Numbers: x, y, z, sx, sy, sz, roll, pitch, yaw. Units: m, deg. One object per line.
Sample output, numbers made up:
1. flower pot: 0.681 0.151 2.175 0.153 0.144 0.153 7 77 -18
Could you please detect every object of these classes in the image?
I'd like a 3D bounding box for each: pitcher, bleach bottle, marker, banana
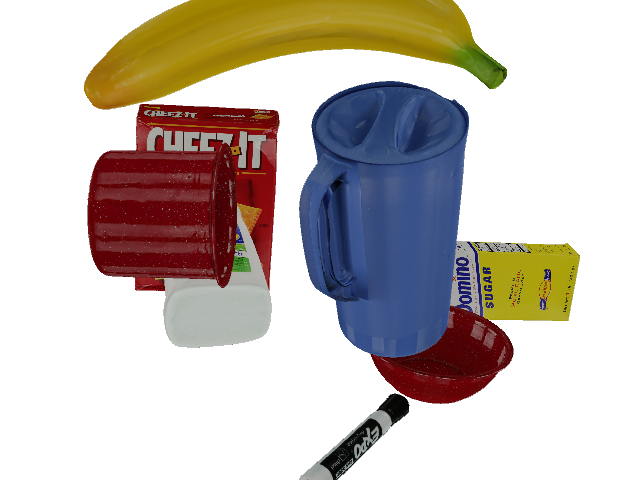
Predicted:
1. pitcher: 0.057 -0.007 0.967 0.149 0.243 0.145 -5 38 -1
2. bleach bottle: -0.118 0.012 1.075 0.102 0.068 0.251 -3 28 -13
3. marker: 0.027 0.143 0.758 0.020 0.020 0.120 0 22 39
4. banana: -0.013 -0.098 0.507 0.197 0.037 0.069 -6 45 -8

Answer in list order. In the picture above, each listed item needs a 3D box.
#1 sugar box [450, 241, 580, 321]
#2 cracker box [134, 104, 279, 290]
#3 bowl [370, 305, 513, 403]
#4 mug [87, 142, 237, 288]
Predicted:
1. sugar box: 0.225 0.051 1.319 0.176 0.093 0.048 0 21 -12
2. cracker box: -0.135 -0.046 1.257 0.164 0.214 0.072 2 22 -6
3. bowl: 0.119 0.125 1.129 0.162 0.055 0.162 5 25 -2
4. mug: -0.099 -0.017 0.698 0.081 0.093 0.117 1 0 4
